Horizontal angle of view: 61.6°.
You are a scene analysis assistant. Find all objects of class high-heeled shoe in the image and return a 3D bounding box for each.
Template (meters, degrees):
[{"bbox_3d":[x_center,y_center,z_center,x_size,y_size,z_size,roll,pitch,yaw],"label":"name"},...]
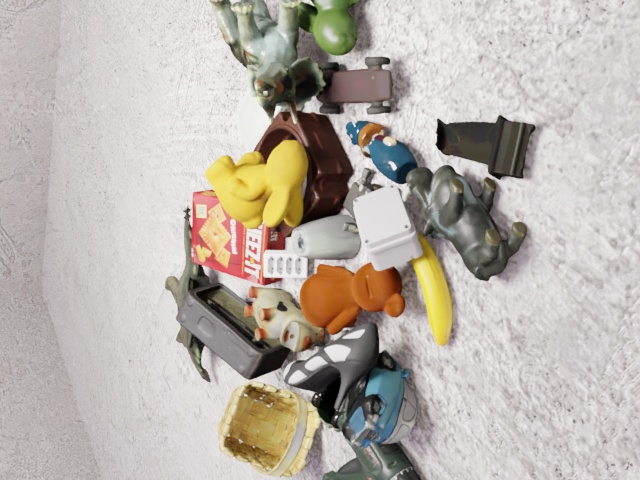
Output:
[{"bbox_3d":[0.012,0.188,0.900,0.249,0.086,0.145,7,74,64],"label":"high-heeled shoe"}]

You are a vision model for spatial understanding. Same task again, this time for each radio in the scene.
[{"bbox_3d":[-0.179,0.185,1.117,0.230,0.131,0.073,33,106,21],"label":"radio"}]

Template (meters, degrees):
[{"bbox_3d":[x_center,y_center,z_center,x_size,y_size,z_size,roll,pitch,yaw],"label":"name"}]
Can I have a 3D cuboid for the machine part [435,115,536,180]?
[{"bbox_3d":[0.211,-0.125,0.705,0.139,0.039,0.084,26,120,46],"label":"machine part"}]

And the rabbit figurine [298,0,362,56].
[{"bbox_3d":[0.013,-0.379,0.857,0.159,0.121,0.170,14,107,58],"label":"rabbit figurine"}]

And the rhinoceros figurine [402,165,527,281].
[{"bbox_3d":[0.188,-0.033,0.726,0.190,0.073,0.112,57,146,28],"label":"rhinoceros figurine"}]

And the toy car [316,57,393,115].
[{"bbox_3d":[0.056,-0.249,0.874,0.202,0.053,0.089,18,114,54],"label":"toy car"}]

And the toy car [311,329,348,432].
[{"bbox_3d":[0.036,0.257,0.972,0.074,0.056,0.201,35,123,41],"label":"toy car"}]

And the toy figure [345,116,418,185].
[{"bbox_3d":[0.092,-0.144,0.840,0.155,0.058,0.064,53,127,40],"label":"toy figure"}]

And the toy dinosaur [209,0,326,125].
[{"bbox_3d":[-0.110,-0.347,0.945,0.405,0.131,0.191,-124,19,-46],"label":"toy dinosaur"}]

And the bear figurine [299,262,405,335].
[{"bbox_3d":[0.065,0.082,0.883,0.196,0.132,0.120,-21,80,33],"label":"bear figurine"}]

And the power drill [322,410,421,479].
[{"bbox_3d":[0.084,0.419,0.913,0.232,0.086,0.207,55,138,34],"label":"power drill"}]

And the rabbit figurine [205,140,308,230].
[{"bbox_3d":[-0.089,-0.096,0.902,0.173,0.122,0.162,-28,74,31],"label":"rabbit figurine"}]

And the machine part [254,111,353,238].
[{"bbox_3d":[-0.043,-0.120,0.995,0.201,0.087,0.201,-47,59,46],"label":"machine part"}]

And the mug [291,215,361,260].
[{"bbox_3d":[-0.002,-0.003,0.941,0.110,0.107,0.080,4,97,50],"label":"mug"}]

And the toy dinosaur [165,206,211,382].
[{"bbox_3d":[-0.312,0.144,1.338,0.199,0.105,0.470,15,115,62],"label":"toy dinosaur"}]

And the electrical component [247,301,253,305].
[{"bbox_3d":[-0.184,0.210,1.247,0.115,0.058,0.134,-7,89,55],"label":"electrical component"}]

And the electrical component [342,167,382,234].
[{"bbox_3d":[0.069,-0.059,0.891,0.078,0.045,0.102,54,134,31],"label":"electrical component"}]

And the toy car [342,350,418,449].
[{"bbox_3d":[0.103,0.258,0.839,0.103,0.162,0.109,29,117,-3],"label":"toy car"}]

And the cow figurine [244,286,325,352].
[{"bbox_3d":[-0.065,0.158,1.052,0.195,0.127,0.085,-139,54,-60],"label":"cow figurine"}]
